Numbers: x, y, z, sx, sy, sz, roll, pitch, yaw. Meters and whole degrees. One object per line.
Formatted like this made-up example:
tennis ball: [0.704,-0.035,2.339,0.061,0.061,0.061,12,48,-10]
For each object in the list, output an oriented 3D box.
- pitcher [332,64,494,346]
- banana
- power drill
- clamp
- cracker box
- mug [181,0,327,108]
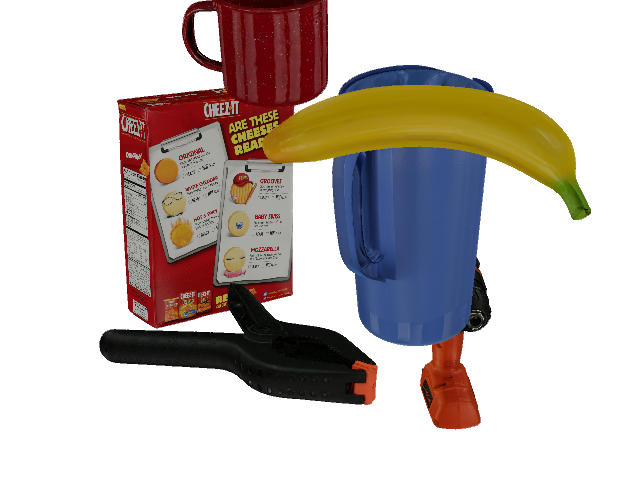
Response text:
pitcher: [0.079,-0.024,0.964,0.149,0.243,0.145,-5,30,-5]
banana: [0.067,-0.063,0.638,0.198,0.069,0.037,10,-36,10]
power drill: [0.144,0.104,1.139,0.057,0.188,0.184,-1,24,-2]
clamp: [-0.042,0.080,0.835,0.210,0.036,0.164,12,20,27]
cracker box: [-0.110,-0.038,1.045,0.163,0.214,0.072,-12,21,-35]
mug: [-0.047,-0.153,0.808,0.117,0.081,0.093,2,33,5]
